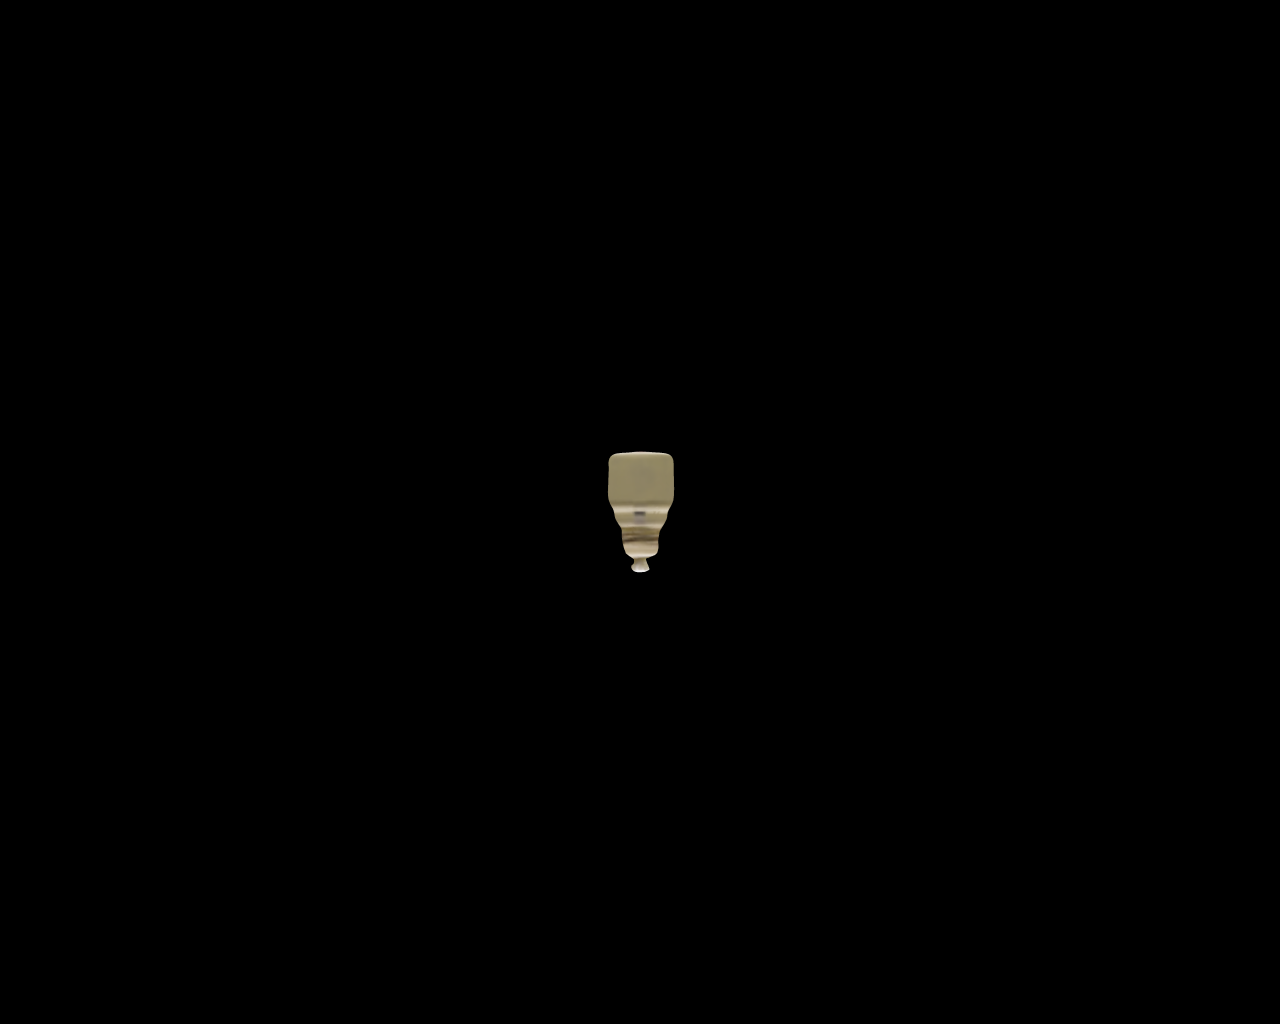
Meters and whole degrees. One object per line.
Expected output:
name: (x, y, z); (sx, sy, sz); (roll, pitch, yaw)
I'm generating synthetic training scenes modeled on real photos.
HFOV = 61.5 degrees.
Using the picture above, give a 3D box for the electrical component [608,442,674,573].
electrical component: (0.001, -0.003, 0.650); (0.040, 0.078, 0.040); (0, 0, 0)
